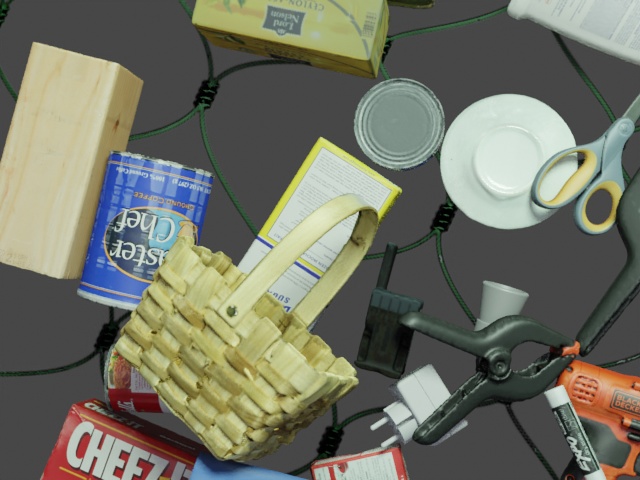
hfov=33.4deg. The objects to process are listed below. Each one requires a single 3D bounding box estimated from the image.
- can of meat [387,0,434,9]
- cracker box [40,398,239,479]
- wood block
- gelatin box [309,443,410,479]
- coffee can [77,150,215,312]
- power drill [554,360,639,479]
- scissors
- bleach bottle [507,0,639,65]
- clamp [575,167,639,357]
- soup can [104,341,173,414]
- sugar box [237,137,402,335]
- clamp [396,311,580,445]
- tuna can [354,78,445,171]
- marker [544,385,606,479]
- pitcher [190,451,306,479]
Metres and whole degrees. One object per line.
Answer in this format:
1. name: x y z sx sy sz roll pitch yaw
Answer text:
1. can of meat: 0.064 -0.272 1.015 0.102 0.057 0.084 8 87 7
2. cracker box: -0.195 0.282 1.017 0.164 0.072 0.214 22 90 7
3. wood block: -0.248 -0.072 1.029 0.090 0.091 0.206 15 89 7
4. gelatin box: 0.041 0.238 1.010 0.089 0.030 0.073 -14 87 6
5. coffee can: -0.164 -0.005 1.009 0.103 0.102 0.140 13 89 7
6. power drill: 0.284 0.219 0.967 0.184 0.057 0.187 18 87 12
7. scissors: 0.288 -0.084 0.997 0.201 0.016 0.096 -37 96 -4
8. bleach bottle: 0.304 -0.195 0.964 0.251 0.068 0.103 29 127 5
9. clamp: 0.322 0.012 0.952 0.165 0.036 0.210 7 86 27
10. soup can: -0.147 0.132 1.019 0.102 0.068 0.068 1 88 7
11. sugar box: -0.007 0.001 1.019 0.093 0.048 0.176 34 96 8
12. clamp: 0.150 0.121 0.959 0.171 0.039 0.120 -1 101 -12
13. tuna can: 0.076 -0.109 1.017 0.086 0.033 0.086 0 88 7
14. marker: 0.232 0.187 0.940 0.020 0.020 0.121 -25 80 5
15. pitcher: -0.005 0.276 0.899 0.243 0.145 0.149 11 83 2
